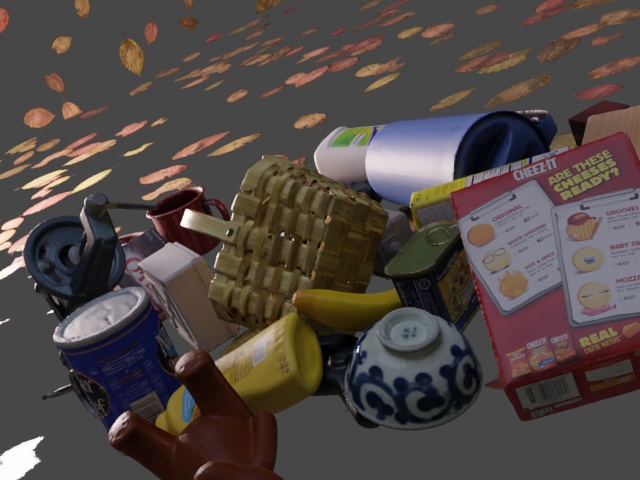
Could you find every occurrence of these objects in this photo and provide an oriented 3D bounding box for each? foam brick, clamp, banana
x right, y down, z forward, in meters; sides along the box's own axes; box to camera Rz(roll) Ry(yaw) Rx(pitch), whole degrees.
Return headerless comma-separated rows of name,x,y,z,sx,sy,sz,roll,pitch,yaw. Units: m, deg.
foam brick,0.326,-0.112,1.210,0.051,0.078,0.053,-29,21,-10
clamp,0.025,0.128,1.007,0.172,0.039,0.120,-3,25,41
banana,0.055,0.061,1.065,0.070,0.037,0.197,43,34,25

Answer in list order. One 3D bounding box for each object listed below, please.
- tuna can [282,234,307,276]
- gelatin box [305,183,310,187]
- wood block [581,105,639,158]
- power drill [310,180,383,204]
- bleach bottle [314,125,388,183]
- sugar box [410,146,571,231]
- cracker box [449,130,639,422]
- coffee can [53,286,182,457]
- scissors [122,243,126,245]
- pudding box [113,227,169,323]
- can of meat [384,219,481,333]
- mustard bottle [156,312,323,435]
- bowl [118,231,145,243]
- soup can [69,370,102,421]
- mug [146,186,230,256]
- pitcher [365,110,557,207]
tuna can,-0.008,0.002,1.286,0.086,0.086,0.034,-34,24,-25
gelatin box,-0.063,-0.050,1.552,0.073,0.030,0.089,-1,30,46
wood block,0.310,-0.055,1.065,0.091,0.090,0.205,-10,24,25
power drill,-0.024,-0.014,1.385,0.185,0.057,0.187,-14,19,35
bleach bottle,0.118,-0.131,1.511,0.251,0.068,0.102,-5,28,37
sugar box,0.192,-0.028,1.129,0.176,0.093,0.048,-16,22,17
cracker box,0.213,0.028,0.885,0.164,0.072,0.214,-19,47,11
coffee can,-0.192,0.133,1.084,0.103,0.140,0.103,-21,21,8
scissors,-0.276,0.006,1.505,0.096,0.016,0.202,-24,21,-4
pudding box,-0.218,0.049,1.382,0.089,0.039,0.114,-34,64,-27
can of meat,0.118,0.041,1.051,0.058,0.084,0.102,-7,27,39
mustard bottle,-0.087,0.149,1.012,0.192,0.058,0.096,-33,29,20
bowl,-0.296,0.052,1.521,0.162,0.055,0.162,-21,21,8
soup can,-0.217,0.145,1.187,0.102,0.068,0.069,-35,23,-30
mug,-0.183,-0.024,1.546,0.117,0.081,0.093,-15,22,22
pitcher,0.162,-0.094,1.281,0.149,0.145,0.243,7,3,-26
